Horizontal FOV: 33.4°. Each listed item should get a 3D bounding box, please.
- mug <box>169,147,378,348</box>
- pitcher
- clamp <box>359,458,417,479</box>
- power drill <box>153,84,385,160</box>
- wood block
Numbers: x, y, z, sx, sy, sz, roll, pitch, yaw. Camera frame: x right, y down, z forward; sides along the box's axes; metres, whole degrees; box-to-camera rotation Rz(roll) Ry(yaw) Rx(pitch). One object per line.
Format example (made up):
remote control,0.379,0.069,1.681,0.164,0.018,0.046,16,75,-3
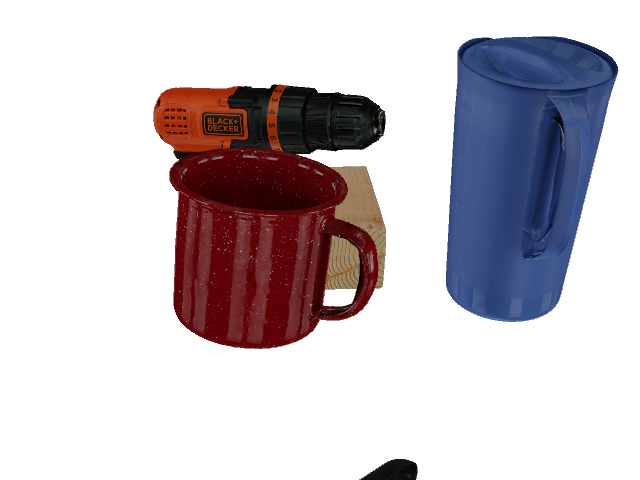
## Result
mug,-0.025,0.007,0.564,0.117,0.081,0.093,15,25,17
pitcher,0.178,-0.047,0.938,0.145,0.243,0.149,20,34,27
clamp,-0.023,0.196,0.645,0.210,0.036,0.164,-4,28,3
power drill,-0.038,-0.028,0.830,0.185,0.188,0.057,5,17,21
wood block,0.030,-0.021,1.451,0.090,0.090,0.206,-1,26,-5
